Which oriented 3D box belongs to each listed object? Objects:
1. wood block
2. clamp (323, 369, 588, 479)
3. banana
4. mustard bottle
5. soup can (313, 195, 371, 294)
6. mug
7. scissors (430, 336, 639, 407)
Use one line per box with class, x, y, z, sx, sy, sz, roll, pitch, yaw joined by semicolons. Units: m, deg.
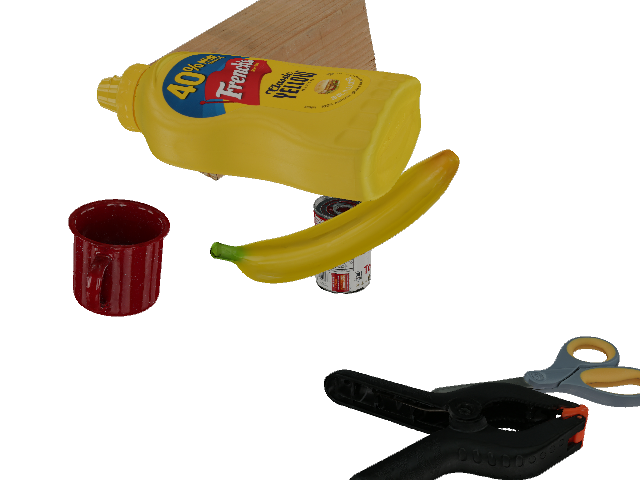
wood block;-0.055;-0.156;0.993;0.205;0.091;0.090;-37;43;-27
clamp;0.085;0.127;0.671;0.171;0.039;0.120;1;36;4
banana;0.018;-0.009;0.813;0.198;0.037;0.069;-24;-23;5
mustard bottle;-0.044;-0.073;0.620;0.192;0.058;0.096;11;39;20
soup can;0.026;0.004;1.252;0.068;0.102;0.068;-1;29;0
mug;-0.192;0.024;0.994;0.093;0.081;0.117;10;29;2
scissors;0.186;0.109;0.909;0.201;0.016;0.096;5;29;-7
